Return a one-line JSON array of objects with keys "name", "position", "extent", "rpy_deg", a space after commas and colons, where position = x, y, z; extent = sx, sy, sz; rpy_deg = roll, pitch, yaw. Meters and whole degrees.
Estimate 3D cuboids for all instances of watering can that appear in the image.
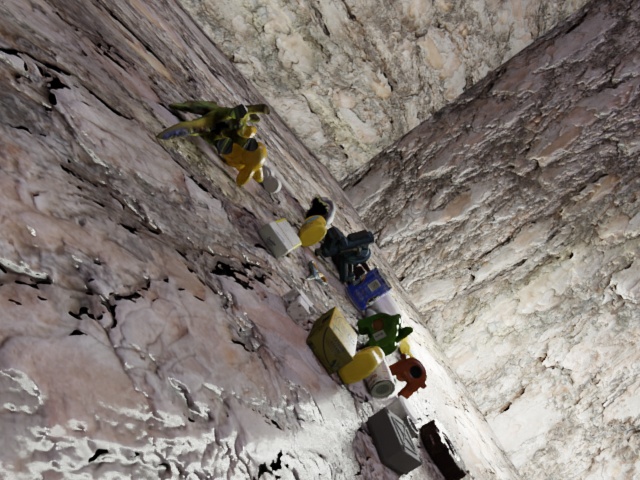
[{"name": "watering can", "position": [0.243, 0.274, 1.922], "extent": [0.225, 0.103, 0.349], "rpy_deg": [54, 9, 2]}]

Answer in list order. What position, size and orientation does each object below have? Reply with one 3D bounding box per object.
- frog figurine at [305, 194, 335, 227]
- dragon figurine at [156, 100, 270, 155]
[{"name": "frog figurine", "position": [0.006, -0.104, 2.068], "extent": [0.158, 0.122, 0.139], "rpy_deg": [53, 37, -74]}, {"name": "dragon figurine", "position": [-0.289, -0.307, 1.315], "extent": [0.245, 0.120, 0.413], "rpy_deg": [24, 25, 36]}]
